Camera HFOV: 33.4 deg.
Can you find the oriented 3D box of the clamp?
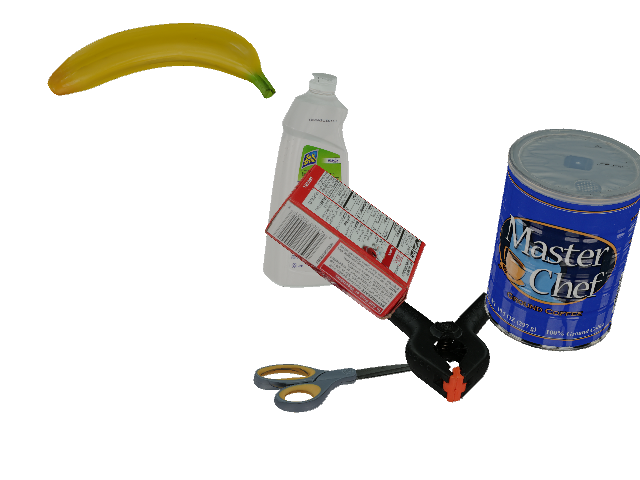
[{"bbox_3d":[0.129,0.094,1.032,0.120,0.039,0.171,-7,31,-7],"label":"clamp"}]

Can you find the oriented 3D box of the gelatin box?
[{"bbox_3d":[0.017,0.000,0.640,0.089,0.030,0.073,37,24,-3],"label":"gelatin box"}]

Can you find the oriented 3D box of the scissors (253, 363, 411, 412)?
[{"bbox_3d":[0.026,0.163,1.205,0.201,0.016,0.096,1,24,-8],"label":"scissors"}]

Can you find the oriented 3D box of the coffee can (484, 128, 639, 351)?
[{"bbox_3d":[0.187,-0.001,0.823,0.103,0.140,0.103,2,34,-2],"label":"coffee can"}]

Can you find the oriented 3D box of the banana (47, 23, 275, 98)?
[{"bbox_3d":[-0.139,-0.161,0.943,0.197,0.069,0.037,-1,-33,-4],"label":"banana"}]

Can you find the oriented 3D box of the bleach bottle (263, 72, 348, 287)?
[{"bbox_3d":[-0.005,-0.072,1.263,0.102,0.251,0.068,-3,22,-30],"label":"bleach bottle"}]
